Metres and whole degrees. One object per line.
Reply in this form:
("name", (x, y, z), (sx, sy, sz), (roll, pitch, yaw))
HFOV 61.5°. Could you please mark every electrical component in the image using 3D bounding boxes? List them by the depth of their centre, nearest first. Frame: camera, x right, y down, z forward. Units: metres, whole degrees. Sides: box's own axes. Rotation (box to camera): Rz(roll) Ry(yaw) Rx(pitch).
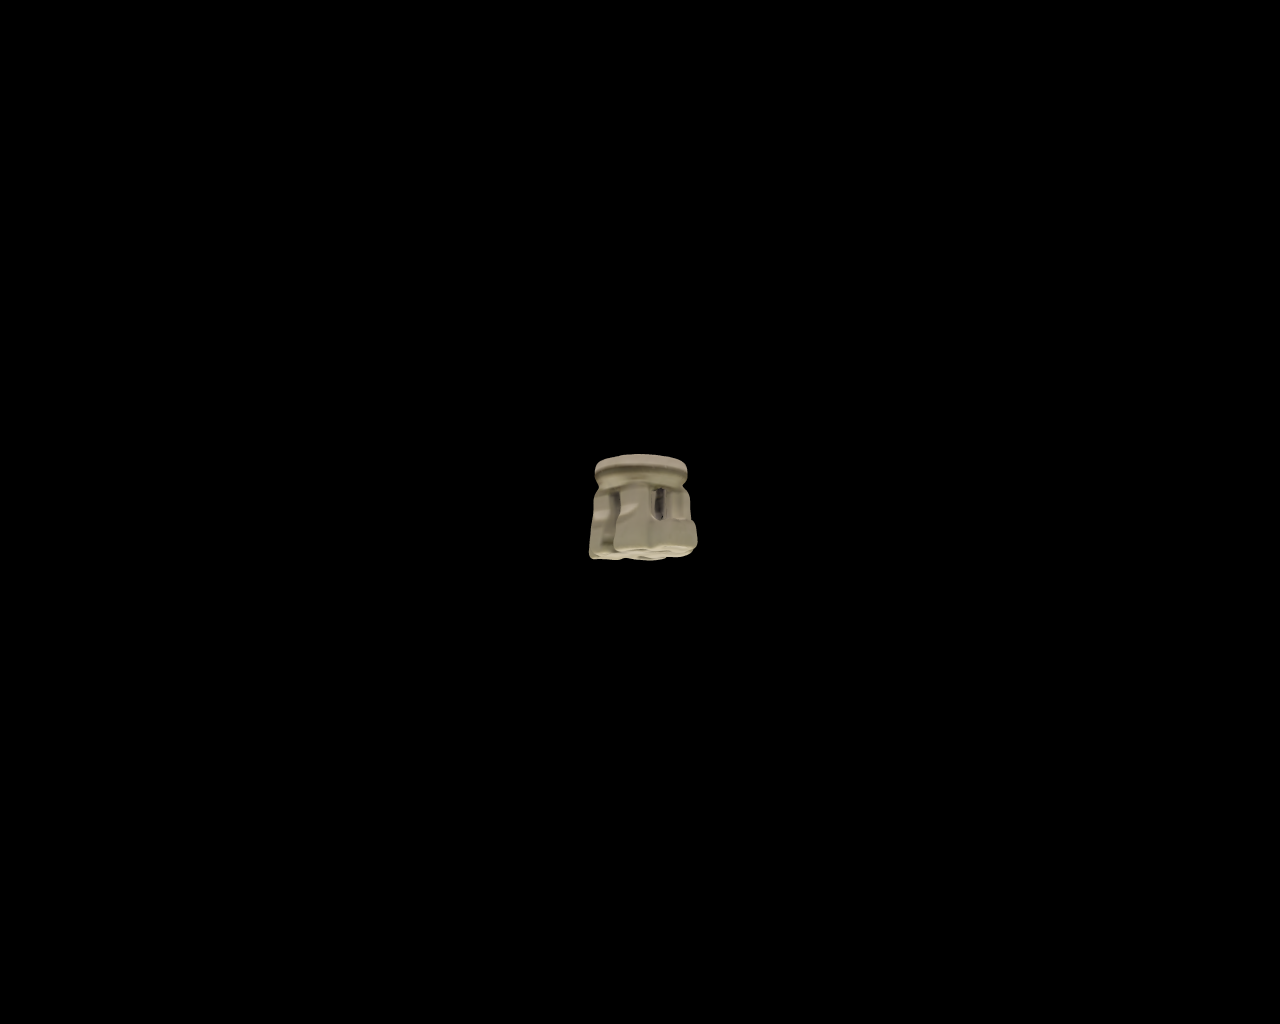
("electrical component", (0.001, -0.003, 0.650), (0.058, 0.057, 0.078), (7, -11, -39))
